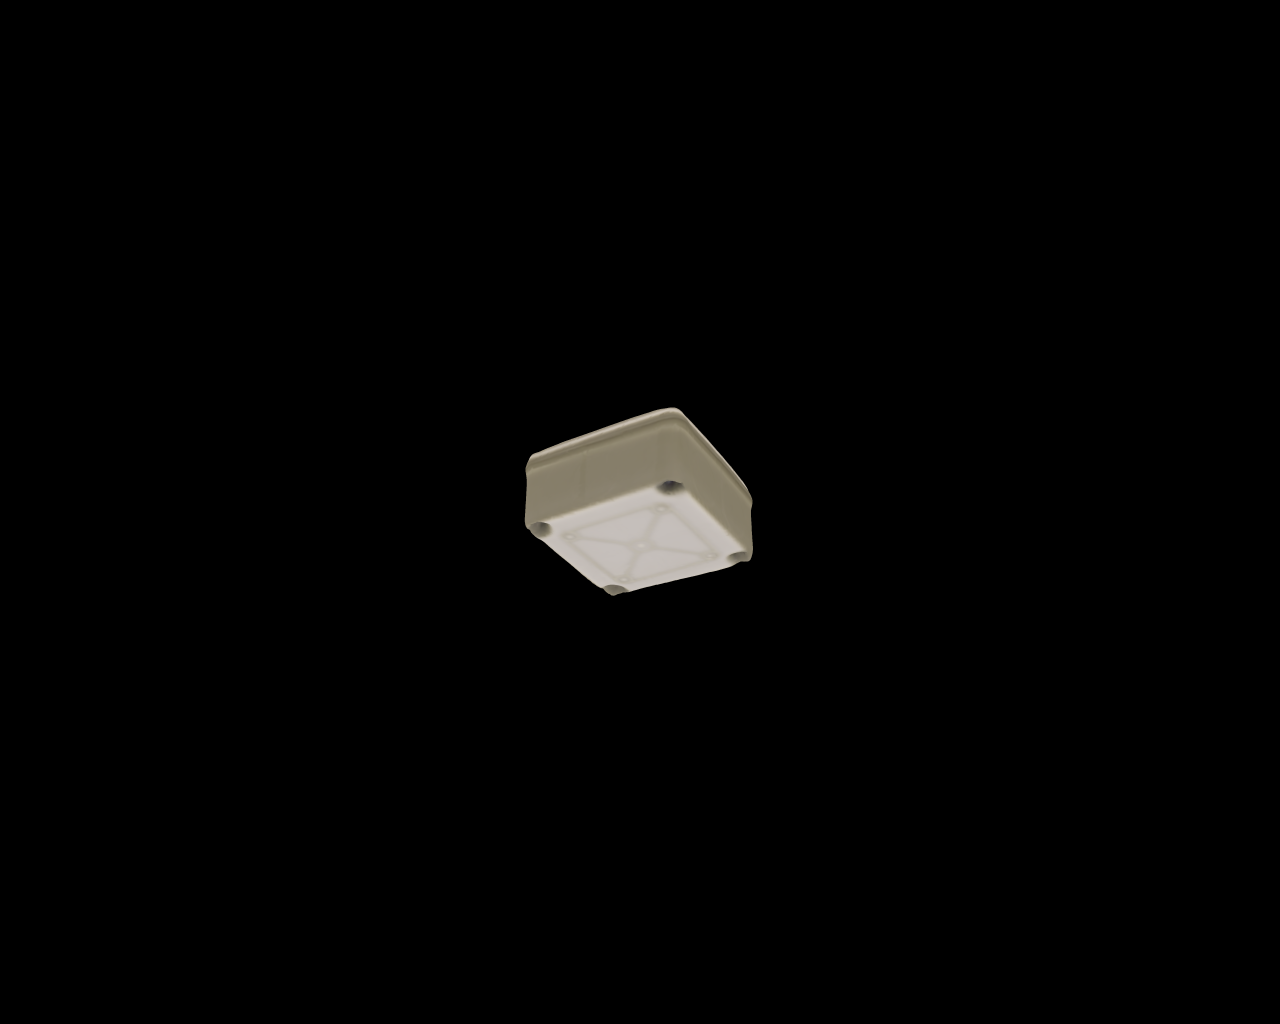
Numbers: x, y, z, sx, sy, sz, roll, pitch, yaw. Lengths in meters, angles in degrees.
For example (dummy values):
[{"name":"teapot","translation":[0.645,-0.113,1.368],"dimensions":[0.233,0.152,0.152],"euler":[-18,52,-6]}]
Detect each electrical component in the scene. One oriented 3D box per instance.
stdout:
[{"name":"electrical component","translation":[0.001,-0.003,0.650],"dimensions":[0.108,0.056,0.108],"euler":[-17,-36,24]}]
